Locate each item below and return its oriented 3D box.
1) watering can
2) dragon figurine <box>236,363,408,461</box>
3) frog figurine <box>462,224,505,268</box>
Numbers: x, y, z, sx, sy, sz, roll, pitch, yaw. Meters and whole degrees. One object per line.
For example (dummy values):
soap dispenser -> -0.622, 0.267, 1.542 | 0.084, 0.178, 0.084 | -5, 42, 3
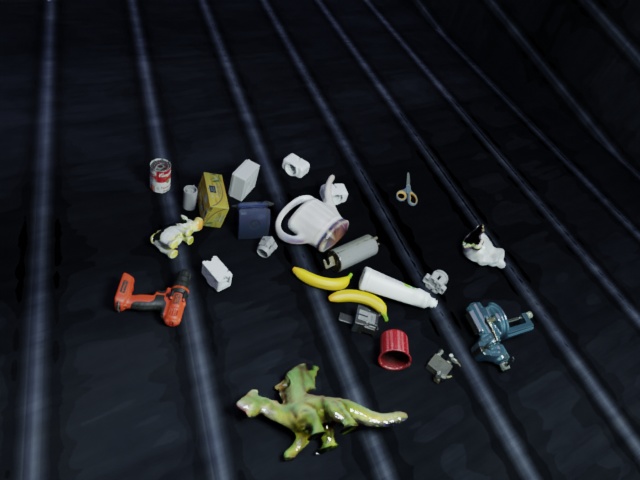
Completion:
watering can -> 0.005, -0.089, 1.778 | 0.226, 0.101, 0.353 | 36, 57, 18
dragon figurine -> -0.006, 0.404, 1.302 | 0.411, 0.119, 0.248 | -4, 40, -24
frog figurine -> 0.595, 0.043, 1.869 | 0.121, 0.157, 0.141 | -34, 27, 24
